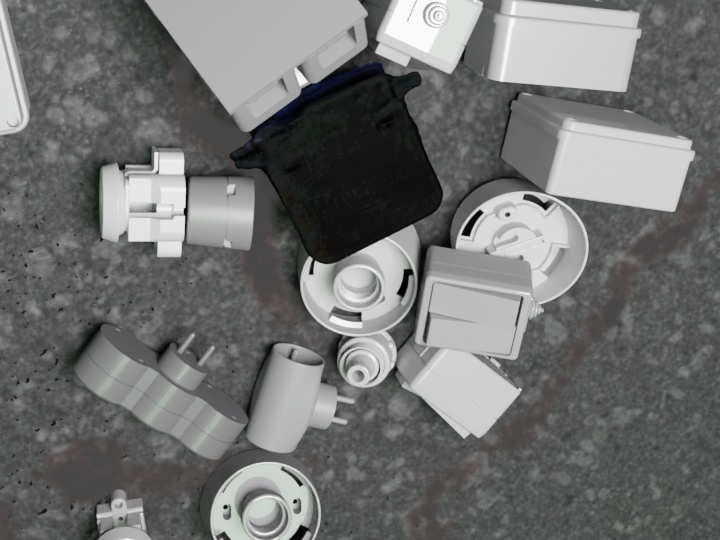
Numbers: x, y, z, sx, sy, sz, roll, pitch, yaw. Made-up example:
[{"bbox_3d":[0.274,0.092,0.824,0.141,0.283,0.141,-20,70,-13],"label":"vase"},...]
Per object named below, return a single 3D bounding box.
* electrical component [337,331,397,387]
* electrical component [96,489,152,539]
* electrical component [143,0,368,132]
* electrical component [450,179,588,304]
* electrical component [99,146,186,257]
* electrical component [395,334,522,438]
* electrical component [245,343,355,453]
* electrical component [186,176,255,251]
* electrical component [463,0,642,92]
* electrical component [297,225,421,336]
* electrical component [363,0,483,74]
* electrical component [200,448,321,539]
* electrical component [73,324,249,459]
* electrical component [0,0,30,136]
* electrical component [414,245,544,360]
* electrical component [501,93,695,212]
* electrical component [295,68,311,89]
[{"bbox_3d":[0.003,0.073,0.852,0.048,0.062,0.048,2,105,7],"label":"electrical component"},{"bbox_3d":[-0.189,0.218,0.861,0.048,0.055,0.066,-7,109,-11],"label":"electrical component"},{"bbox_3d":[-0.091,-0.196,0.703,0.105,0.060,0.186,-36,81,-2],"label":"electrical component"},{"bbox_3d":[0.122,-0.022,0.848,0.099,0.064,0.099,-3,113,-8],"label":"electrical component"},{"bbox_3d":[-0.159,-0.049,0.779,0.057,0.058,0.078,-1,108,-16],"label":"electrical component"},{"bbox_3d":[0.081,0.092,0.879,0.096,0.061,0.061,38,96,-21],"label":"electrical component"},{"bbox_3d":[-0.044,0.106,0.865,0.079,0.043,0.077,15,104,-18],"label":"electrical component"},{"bbox_3d":[-0.104,-0.043,0.796,0.047,0.055,0.055,3,107,-10],"label":"electrical component"},{"bbox_3d":[0.141,-0.172,0.798,0.113,0.078,0.057,2,110,-14],"label":"electrical component"},{"bbox_3d":[0.000,0.000,0.842,0.099,0.064,0.099,0,115,-1],"label":"electrical component"},{"bbox_3d":[0.040,-0.175,0.763,0.062,0.096,0.061,21,102,-18],"label":"electrical component"},{"bbox_3d":[-0.081,0.198,0.888,0.099,0.064,0.099,-1,94,-13],"label":"electrical component"},{"bbox_3d":[-0.142,0.082,0.828,0.138,0.052,0.073,35,97,-21],"label":"electrical component"},{"bbox_3d":[-0.271,-0.145,0.720,0.078,0.057,0.113,-11,110,-9],"label":"electrical component"},{"bbox_3d":[0.092,0.027,0.818,0.096,0.061,0.061,9,118,2],"label":"electrical component"},{"bbox_3d":[0.177,-0.090,0.817,0.109,0.108,0.056,7,109,-15],"label":"electrical component"},{"bbox_3d":[-0.076,-0.158,0.757,0.047,0.065,0.076,-30,110,-3],"label":"electrical component"}]
